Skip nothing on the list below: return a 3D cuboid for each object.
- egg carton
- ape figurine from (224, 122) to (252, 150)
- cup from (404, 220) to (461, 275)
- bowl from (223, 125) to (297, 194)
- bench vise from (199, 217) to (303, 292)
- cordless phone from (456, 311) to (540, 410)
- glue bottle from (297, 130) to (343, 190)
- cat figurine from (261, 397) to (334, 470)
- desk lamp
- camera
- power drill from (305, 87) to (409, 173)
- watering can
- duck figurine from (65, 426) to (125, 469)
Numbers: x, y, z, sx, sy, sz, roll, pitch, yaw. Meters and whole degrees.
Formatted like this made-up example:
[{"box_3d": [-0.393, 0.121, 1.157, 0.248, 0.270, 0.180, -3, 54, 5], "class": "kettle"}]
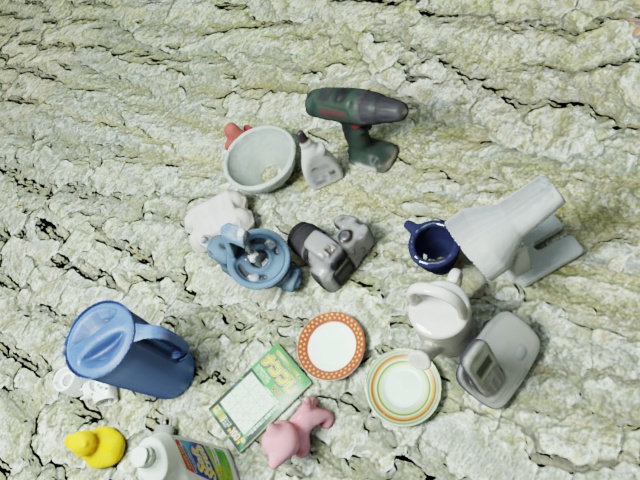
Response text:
[{"box_3d": [-0.215, -0.038, 1.221, 0.150, 0.070, 0.107, -28, 58, 4], "class": "egg carton"}, {"box_3d": [-0.186, -0.233, 1.297, 0.078, 0.092, 0.076, -28, 58, 4], "class": "ape figurine"}, {"box_3d": [0.201, 0.017, 1.033, 0.092, 0.095, 0.117, -46, 59, -7], "class": "cup"}, {"box_3d": [-0.121, -0.163, 1.249, 0.167, 0.075, 0.167, -8, 62, 16], "class": "bowl"}, {"box_3d": [-0.155, 0.028, 1.078, 0.207, 0.220, 0.121, -1, 64, 19], "class": "bench vise"}, {"box_3d": [0.269, 0.170, 0.878, 0.093, 0.185, 0.148, 28, 76, 29], "class": "cordless phone"}, {"box_3d": [-0.011, -0.167, 1.155, 0.078, 0.173, 0.037, -23, 59, 8], "class": "glue bottle"}, {"box_3d": [-0.047, 0.317, 0.954, 0.067, 0.118, 0.128, 31, 77, 30], "class": "cat figurine"}, {"box_3d": [0.318, -0.009, 0.935, 0.203, 0.214, 0.117, -31, 58, 2], "class": "desk lamp"}, {"box_3d": [0.010, 0.004, 1.103, 0.136, 0.101, 0.143, 34, 79, 30], "class": "camera"}, {"box_3d": [0.087, -0.223, 1.128, 0.228, 0.209, 0.076, 20, 73, 27], "class": "power drill"}, {"box_3d": [0.193, 0.124, 0.922, 0.100, 0.194, 0.173, -5, 63, 17], "class": "watering can"}, {"box_3d": [-0.426, 0.384, 1.071, 0.104, 0.086, 0.077, 3, 65, 21], "class": "duck figurine"}]
